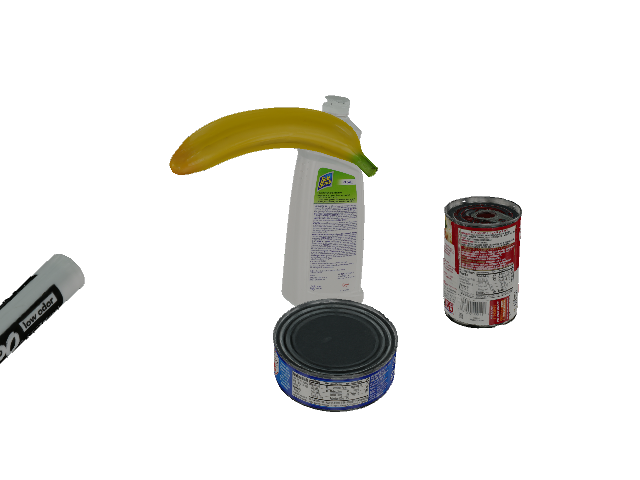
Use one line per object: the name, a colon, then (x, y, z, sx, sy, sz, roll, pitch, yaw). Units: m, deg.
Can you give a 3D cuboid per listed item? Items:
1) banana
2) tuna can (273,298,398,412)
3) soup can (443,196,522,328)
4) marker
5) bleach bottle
banana: (-0.044, -0.091, 0.967, 0.197, 0.070, 0.037, -2, -42, -21)
tuna can: (0.010, 0.079, 0.737, 0.086, 0.034, 0.086, 1, 33, -1)
soup can: (0.145, 0.020, 0.957, 0.068, 0.102, 0.068, -2, 23, 1)
marker: (-0.143, 0.049, 0.441, 0.020, 0.020, 0.121, 0, 36, 39)
bleach bottle: (0.013, -0.046, 1.272, 0.102, 0.251, 0.068, -4, 21, -29)
